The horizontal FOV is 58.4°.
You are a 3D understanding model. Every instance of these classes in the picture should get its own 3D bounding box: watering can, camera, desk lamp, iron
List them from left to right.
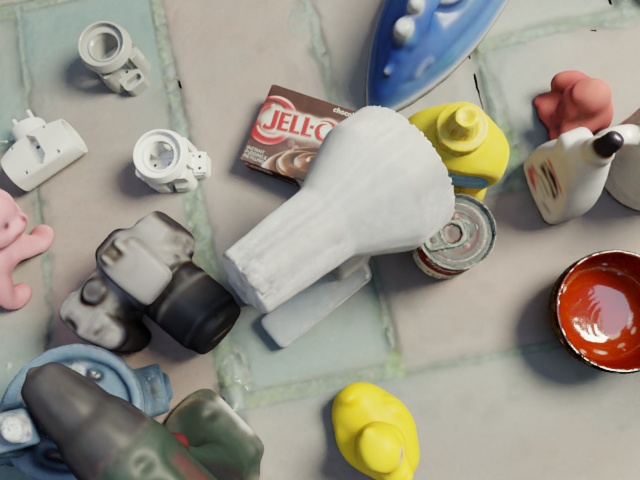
[{"bbox_3d":[-0.159,0.061,0.561,0.136,0.101,0.143,38,86,9],"label":"camera"},{"bbox_3d":[0.005,0.002,0.500,0.203,0.213,0.118,-40,80,-2],"label":"desk lamp"},{"bbox_3d":[0.119,-0.249,0.566,0.118,0.141,0.258,31,85,9],"label":"iron"},{"bbox_3d":[0.336,-0.095,0.498,0.173,0.194,0.101,-24,80,1],"label":"watering can"}]

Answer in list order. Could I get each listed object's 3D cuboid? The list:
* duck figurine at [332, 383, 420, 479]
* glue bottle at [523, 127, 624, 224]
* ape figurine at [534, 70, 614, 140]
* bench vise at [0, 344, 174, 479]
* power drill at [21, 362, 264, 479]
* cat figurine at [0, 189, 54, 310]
[{"bbox_3d":[0.051,0.184,0.532,0.077,0.086,0.104,-35,80,-1],"label":"duck figurine"},{"bbox_3d":[0.229,-0.065,0.513,0.037,0.173,0.078,-22,80,1],"label":"glue bottle"},{"bbox_3d":[0.255,-0.132,0.562,0.076,0.092,0.078,20,83,8],"label":"ape figurine"},{"bbox_3d":[-0.250,0.173,0.490,0.207,0.220,0.121,-35,80,-1],"label":"bench vise"},{"bbox_3d":[-0.121,0.186,0.484,0.229,0.208,0.075,42,87,10],"label":"power drill"},{"bbox_3d":[-0.334,0.002,0.575,0.067,0.118,0.128,16,83,7],"label":"cat figurine"}]
